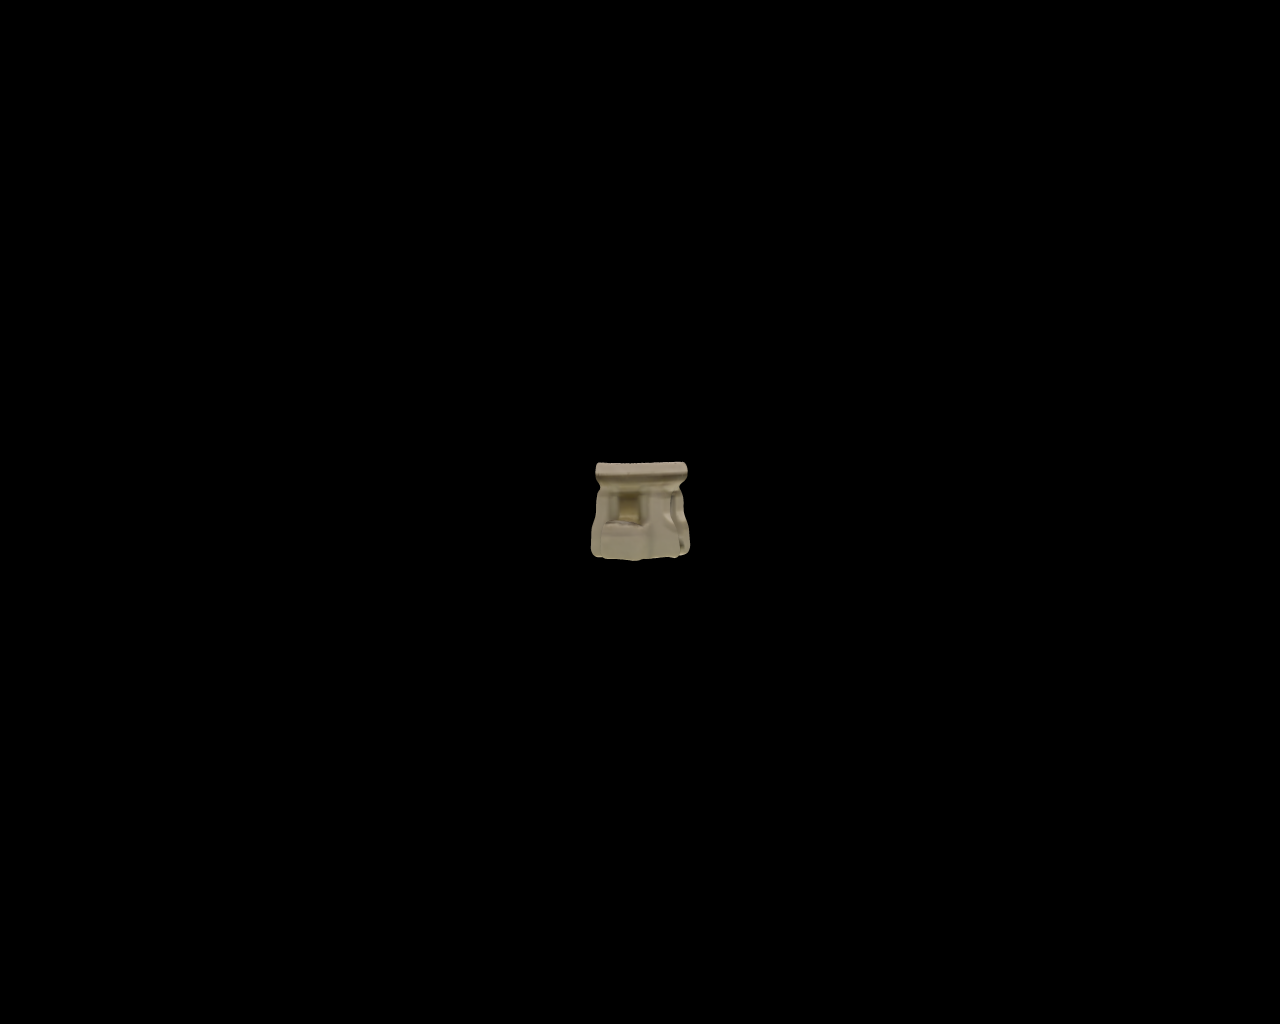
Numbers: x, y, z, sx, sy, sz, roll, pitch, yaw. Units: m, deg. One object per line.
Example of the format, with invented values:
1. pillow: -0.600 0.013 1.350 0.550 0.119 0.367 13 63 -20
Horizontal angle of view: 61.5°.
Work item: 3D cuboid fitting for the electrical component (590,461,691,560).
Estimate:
1. electrical component: 0.001 -0.003 0.650 0.058 0.057 0.078 1 3 20
